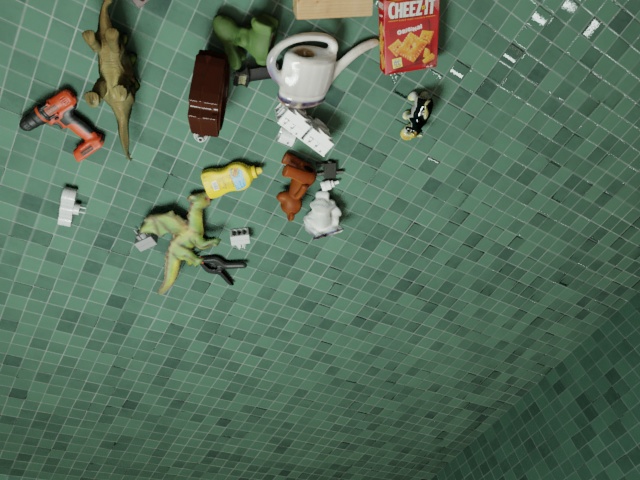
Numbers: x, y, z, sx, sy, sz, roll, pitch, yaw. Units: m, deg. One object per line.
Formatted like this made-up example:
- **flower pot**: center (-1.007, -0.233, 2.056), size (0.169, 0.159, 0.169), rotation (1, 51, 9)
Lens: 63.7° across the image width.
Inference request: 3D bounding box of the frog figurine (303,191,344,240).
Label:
- **frog figurine**: center (0.005, -0.091, 1.800), size (0.137, 0.123, 0.159), rotation (-16, 91, 10)

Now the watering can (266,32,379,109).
- **watering can**: center (0.003, -0.489, 1.485), size (0.349, 0.106, 0.219), rotation (-11, 140, -27)

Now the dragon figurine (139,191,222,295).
- **dragon figurine**: center (-0.492, -0.002, 1.735), size (0.408, 0.124, 0.240), rotation (-44, 116, 8)
